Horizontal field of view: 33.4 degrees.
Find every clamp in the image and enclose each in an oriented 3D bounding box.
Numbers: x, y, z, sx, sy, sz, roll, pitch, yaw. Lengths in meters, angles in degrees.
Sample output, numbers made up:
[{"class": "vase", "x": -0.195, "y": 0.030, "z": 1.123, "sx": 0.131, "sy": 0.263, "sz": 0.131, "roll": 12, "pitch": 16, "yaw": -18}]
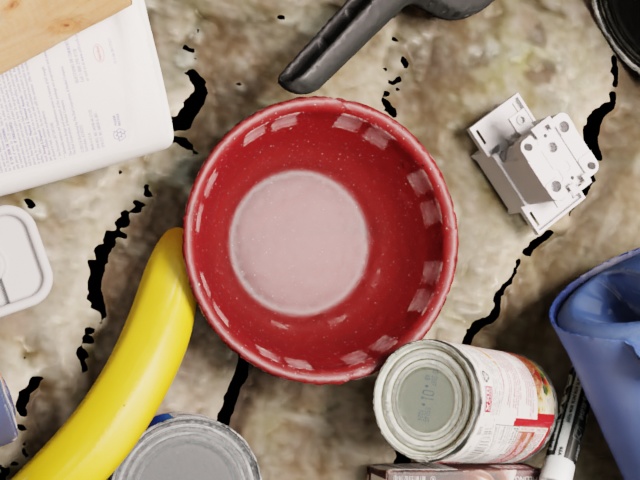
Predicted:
[{"class": "clamp", "x": 0.054, "y": -0.166, "z": 0.626, "sx": 0.209, "sy": 0.036, "sz": 0.164, "roll": -4, "pitch": 104, "yaw": -37}]

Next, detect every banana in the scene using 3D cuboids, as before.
[{"class": "banana", "x": -0.116, "y": 0.080, "z": 0.578, "sx": 0.070, "sy": 0.037, "sz": 0.197, "roll": 29, "pitch": 75, "yaw": 29}]

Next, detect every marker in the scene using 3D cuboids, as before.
[{"class": "marker", "x": 0.160, "y": 0.098, "z": 0.665, "sx": 0.020, "sy": 0.020, "sz": 0.121, "roll": 32, "pitch": 59, "yaw": -13}]

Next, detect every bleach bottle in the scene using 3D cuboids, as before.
[{"class": "bleach bottle", "x": -0.209, "y": -0.065, "z": 0.554, "sx": 0.250, "sy": 0.068, "sz": 0.102, "roll": -16, "pitch": 106, "yaw": -15}]

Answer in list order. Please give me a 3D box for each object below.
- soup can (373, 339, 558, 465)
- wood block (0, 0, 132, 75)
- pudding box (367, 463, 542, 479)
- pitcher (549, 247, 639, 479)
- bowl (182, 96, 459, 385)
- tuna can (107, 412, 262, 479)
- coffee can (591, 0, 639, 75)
[{"class": "soup can", "x": 0.084, "y": 0.094, "z": 0.611, "sx": 0.102, "sy": 0.069, "sz": 0.068, "roll": 16, "pitch": 82, "yaw": -53}, {"class": "wood block", "x": -0.202, "y": -0.115, "z": 0.485, "sx": 0.206, "sy": 0.090, "sz": 0.091, "roll": -31, "pitch": 69, "yaw": -13}, {"class": "pudding box", "x": 0.082, "y": 0.181, "z": 0.646, "sx": 0.113, "sy": 0.039, "sz": 0.090, "roll": 4, "pitch": 86, "yaw": -17}, {"class": "pitcher", "x": 0.242, "y": 0.120, "z": 0.641, "sx": 0.149, "sy": 0.145, "sz": 0.243, "roll": -29, "pitch": 104, "yaw": -22}, {"class": "bowl", "x": -0.004, "y": 0.001, "z": 0.619, "sx": 0.162, "sy": 0.055, "sz": 0.162, "roll": 1, "pitch": 88, "yaw": -17}, {"class": "tuna can", "x": -0.078, "y": 0.141, "z": 0.603, "sx": 0.086, "sy": 0.034, "sz": 0.086, "roll": 1, "pitch": 88, "yaw": -17}, {"class": "coffee can", "x": 0.259, "y": -0.176, "z": 0.681, "sx": 0.140, "sy": 0.103, "sz": 0.103, "roll": -36, "pitch": 98, "yaw": -15}]
